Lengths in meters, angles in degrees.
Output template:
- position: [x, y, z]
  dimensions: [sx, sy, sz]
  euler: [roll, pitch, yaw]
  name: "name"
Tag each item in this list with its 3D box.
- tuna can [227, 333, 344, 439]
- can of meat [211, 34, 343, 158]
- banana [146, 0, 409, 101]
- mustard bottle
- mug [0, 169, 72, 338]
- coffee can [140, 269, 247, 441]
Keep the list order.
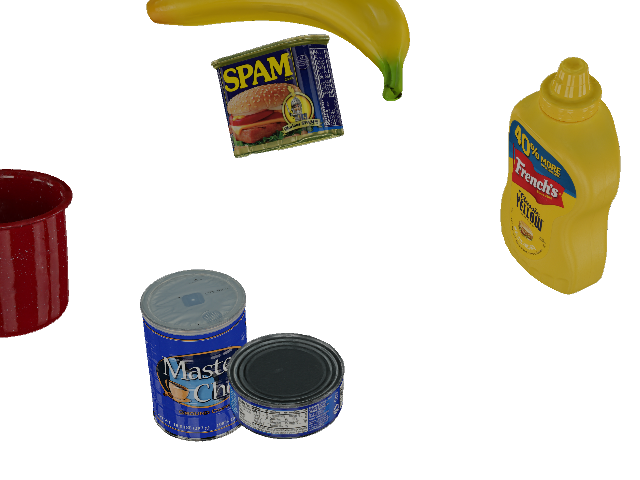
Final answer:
- position: [-0.025, 0.106, 0.785]
  dimensions: [0.086, 0.034, 0.086]
  euler: [0, 31, 0]
  name: "tuna can"
- position: [-0.035, -0.120, 0.898]
  dimensions: [0.102, 0.084, 0.057]
  euler: [-10, 3, 31]
  name: "can of meat"
- position: [-0.019, -0.141, 0.645]
  dimensions: [0.198, 0.069, 0.037]
  euler: [22, -31, 32]
  name: "banana"
- position: [0.174, -0.053, 0.772]
  dimensions: [0.058, 0.191, 0.096]
  euler: [-23, 51, -14]
  name: "mustard bottle"
- position: [-0.213, 0.011, 0.672]
  dimensions: [0.117, 0.081, 0.093]
  euler: [-16, 31, -34]
  name: "mug"
- position: [-0.123, 0.115, 1.071]
  dimensions: [0.103, 0.140, 0.103]
  euler: [0, 32, 0]
  name: "coffee can"
